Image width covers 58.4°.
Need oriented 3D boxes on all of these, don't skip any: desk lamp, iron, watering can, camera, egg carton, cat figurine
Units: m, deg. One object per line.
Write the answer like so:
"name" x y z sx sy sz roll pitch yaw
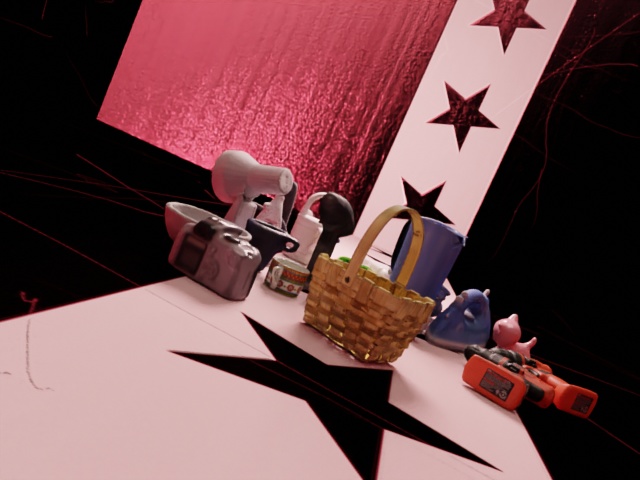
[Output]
"desk lamp" -0.158 -0.080 1.277 0.202 0.213 0.118 27 7 29
"iron" 0.323 0.170 1.297 0.118 0.141 0.259 27 7 30
"watering can" -0.023 -0.038 1.531 0.101 0.194 0.172 18 8 -44
"camera" -0.148 0.024 0.939 0.142 0.101 0.137 27 6 26
"egg carton" 0.167 0.105 1.625 0.107 0.069 0.150 21 7 -29
"cat figurine" 0.448 0.234 1.335 0.128 0.118 0.067 22 6 -14

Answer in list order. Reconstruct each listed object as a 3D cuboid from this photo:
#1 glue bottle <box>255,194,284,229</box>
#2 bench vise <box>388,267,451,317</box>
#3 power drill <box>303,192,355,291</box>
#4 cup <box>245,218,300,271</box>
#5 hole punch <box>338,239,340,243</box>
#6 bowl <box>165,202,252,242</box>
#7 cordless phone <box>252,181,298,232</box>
"glue bottle" -0.122 -0.060 1.438 0.078 0.173 0.037 21 7 -29
"bench vise" 0.276 0.087 1.473 0.121 0.220 0.208 28 7 37
"power drill" 0.011 0.004 1.216 0.075 0.208 0.230 25 6 12
"cup" -0.109 0.019 1.166 0.118 0.095 0.091 23 6 -6
"hole punch" -0.013 0.010 1.652 0.100 0.091 0.109 28 7 37
"bowl" -0.216 -0.006 1.062 0.167 0.075 0.167 24 6 -2
"cordless phone" -0.136 -0.094 1.634 0.147 0.185 0.094 27 7 31
